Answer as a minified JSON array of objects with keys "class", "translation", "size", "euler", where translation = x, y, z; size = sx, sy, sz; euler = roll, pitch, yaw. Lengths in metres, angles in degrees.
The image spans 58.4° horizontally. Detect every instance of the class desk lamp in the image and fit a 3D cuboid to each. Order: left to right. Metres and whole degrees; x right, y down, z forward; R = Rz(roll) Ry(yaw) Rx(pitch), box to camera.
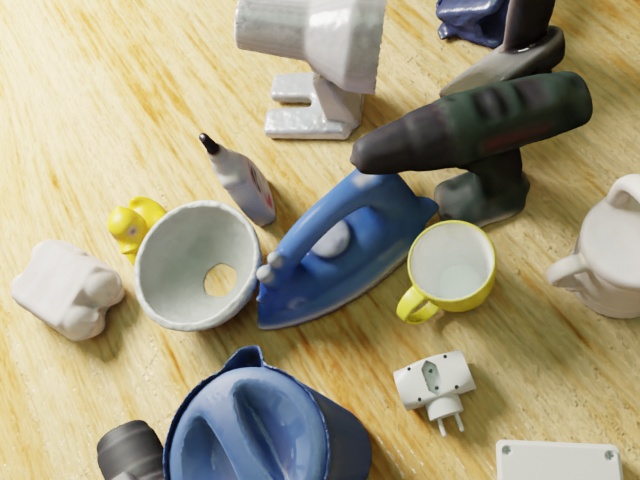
[{"class":"desk lamp","translation":[-0.002,-0.212,0.691],"size":[0.202,0.214,0.118],"euler":[2,71,18]}]

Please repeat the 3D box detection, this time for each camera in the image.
[{"class":"camera","translation":[-0.185,0.261,0.629],"size":[0.143,0.101,0.136],"euler":[-38,64,0]}]

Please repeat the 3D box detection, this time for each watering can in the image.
[{"class":"watering can","translation":[0.300,-0.001,0.532],"size":[0.173,0.194,0.100],"euler":[-42,64,-2]}]

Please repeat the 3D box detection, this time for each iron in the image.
[{"class":"iron","translation":[0.006,0.002,0.648],"size":[0.258,0.142,0.118],"euler":[-42,64,-2]}]

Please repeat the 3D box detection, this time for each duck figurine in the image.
[{"class":"duck figurine","translation":[-0.246,-0.017,0.761],"size":[0.077,0.086,0.104],"euler":[-16,66,11]}]

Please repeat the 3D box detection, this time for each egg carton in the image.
[{"class":"egg carton","translation":[-0.337,0.064,0.767],"size":[0.150,0.069,0.107],"euler":[23,78,23]}]

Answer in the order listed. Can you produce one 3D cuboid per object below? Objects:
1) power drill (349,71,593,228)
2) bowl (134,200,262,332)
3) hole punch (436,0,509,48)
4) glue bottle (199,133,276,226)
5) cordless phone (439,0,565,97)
[{"class":"power drill","translation":[0.158,-0.083,0.597],"size":[0.229,0.209,0.075],"euler":[-23,65,8]},{"class":"bowl","translation":[-0.141,0.039,0.715],"size":[0.167,0.075,0.167],"euler":[-6,68,15]},{"class":"hole punch","translation":[0.206,-0.318,0.737],"size":[0.100,0.091,0.109],"euler":[26,79,24]},{"class":"glue bottle","translation":[-0.103,-0.081,0.694],"size":[0.037,0.173,0.078],"euler":[-24,65,7]},{"class":"cordless phone","translation":[0.205,-0.222,0.649],"size":[0.147,0.185,0.094],"euler":[-38,64,0]}]
